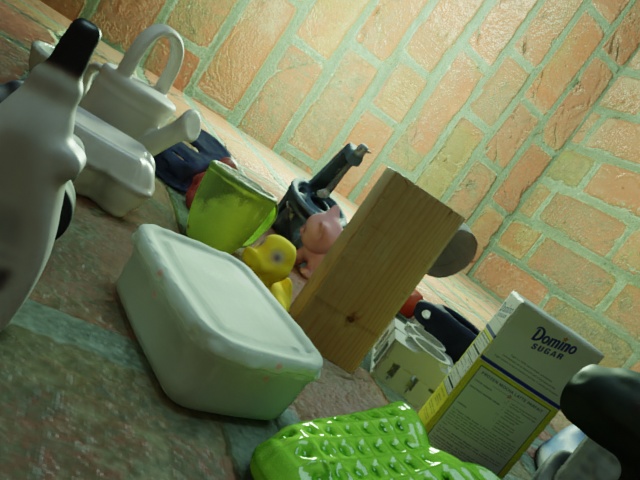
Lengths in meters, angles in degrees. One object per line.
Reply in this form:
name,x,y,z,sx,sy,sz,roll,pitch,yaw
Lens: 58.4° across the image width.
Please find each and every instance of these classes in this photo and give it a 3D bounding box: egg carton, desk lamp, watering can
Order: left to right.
egg carton,-0.245,-0.089,0.603,0.151,0.069,0.107,31,9,-24
watering can,-0.224,-0.172,0.711,0.173,0.194,0.101,34,9,-7
desk lamp,0.195,0.023,1.171,0.118,0.213,0.202,29,10,-32

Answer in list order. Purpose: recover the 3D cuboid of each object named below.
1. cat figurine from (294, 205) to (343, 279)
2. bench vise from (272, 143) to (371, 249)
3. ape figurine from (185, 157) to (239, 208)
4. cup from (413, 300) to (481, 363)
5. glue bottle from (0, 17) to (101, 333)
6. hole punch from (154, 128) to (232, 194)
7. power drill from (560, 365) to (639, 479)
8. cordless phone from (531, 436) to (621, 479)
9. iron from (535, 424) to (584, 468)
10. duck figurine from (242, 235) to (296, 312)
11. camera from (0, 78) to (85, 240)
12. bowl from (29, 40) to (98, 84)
cat figurine,0.008,0.003,0.893,0.067,0.117,0.128,40,10,30
bench vise,-0.009,-0.094,1.010,0.122,0.219,0.206,27,12,-41
ape figurine,-0.147,-0.076,0.821,0.077,0.092,0.076,37,9,17
cup,0.162,0.144,0.790,0.118,0.095,0.091,33,9,-13
glue bottle,-0.159,-0.036,0.293,0.078,0.173,0.037,31,9,-24
hole punch,-0.207,-0.130,0.891,0.108,0.091,0.101,37,9,14
power drill,0.243,0.205,0.389,0.076,0.208,0.228,26,12,-46
cordless phone,0.274,0.222,0.492,0.147,0.185,0.094,37,9,12
iron,0.356,0.266,0.709,0.118,0.141,0.258,35,9,2
duck figurine,-0.055,0.036,0.587,0.077,0.086,0.105,40,10,30
camera,-0.231,-0.063,0.407,0.144,0.100,0.136,26,12,-44
bowl,-0.353,-0.213,0.839,0.167,0.074,0.167,34,9,-6
